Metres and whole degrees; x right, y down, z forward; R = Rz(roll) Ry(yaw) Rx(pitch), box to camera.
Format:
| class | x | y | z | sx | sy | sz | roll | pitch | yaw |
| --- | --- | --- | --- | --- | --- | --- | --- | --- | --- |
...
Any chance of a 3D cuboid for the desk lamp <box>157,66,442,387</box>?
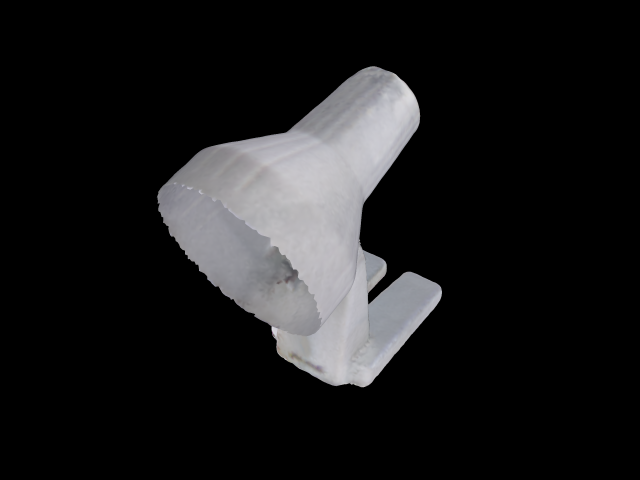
| class | x | y | z | sx | sy | sz | roll | pitch | yaw |
| --- | --- | --- | --- | --- | --- | --- | --- | --- | --- |
| desk lamp | 0.004 | 0.001 | 0.400 | 0.117 | 0.214 | 0.204 | 25 | 45 | 28 |
